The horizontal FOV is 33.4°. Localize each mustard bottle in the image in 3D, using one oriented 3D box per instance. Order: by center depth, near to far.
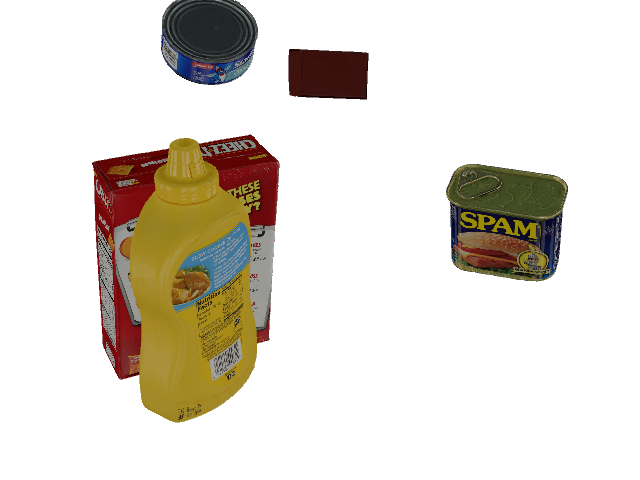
[{"bbox_3d":[-0.085,0.022,0.714,0.058,0.192,0.096,21,37,31],"label":"mustard bottle"}]

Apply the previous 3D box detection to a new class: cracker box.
[{"bbox_3d":[-0.130,0.015,1.032,0.164,0.214,0.072,-13,36,-25],"label":"cracker box"}]

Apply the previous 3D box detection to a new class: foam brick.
[{"bbox_3d":[0.008,-0.181,1.165,0.078,0.051,0.053,0,11,-16],"label":"foam brick"}]

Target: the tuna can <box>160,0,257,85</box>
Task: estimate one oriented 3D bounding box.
[{"bbox_3d":[-0.101,-0.182,0.963,0.086,0.086,0.034,0,-34,-12],"label":"tuna can"}]

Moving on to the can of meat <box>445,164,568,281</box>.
[{"bbox_3d":[0.165,-0.014,0.951,0.102,0.084,0.057,10,46,18],"label":"can of meat"}]
